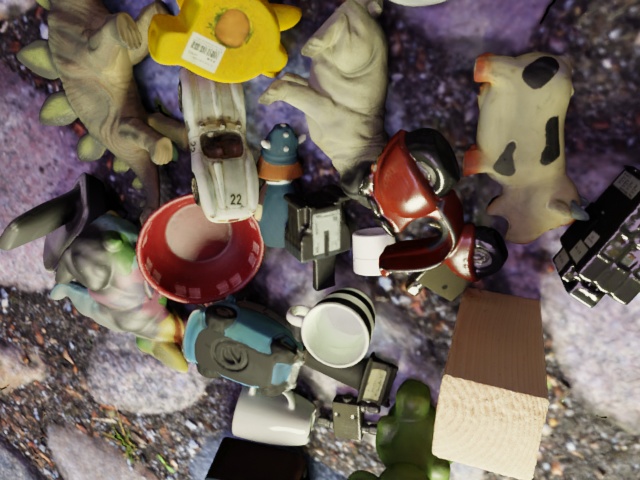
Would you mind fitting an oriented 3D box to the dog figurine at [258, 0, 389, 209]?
[{"bbox_3d":[0.054,-0.145,0.590,0.190,0.121,0.172,41,123,-11],"label":"dog figurine"}]

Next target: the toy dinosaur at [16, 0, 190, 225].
[{"bbox_3d":[-0.283,-0.231,0.674,0.199,0.105,0.470,-6,102,25],"label":"toy dinosaur"}]

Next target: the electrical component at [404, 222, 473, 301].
[{"bbox_3d":[0.144,0.026,0.636,0.078,0.045,0.102,23,120,-20],"label":"electrical component"}]

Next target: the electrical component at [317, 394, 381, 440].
[{"bbox_3d":[0.040,0.247,0.755,0.094,0.021,0.063,2,107,21],"label":"electrical component"}]

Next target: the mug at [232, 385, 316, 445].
[{"bbox_3d":[-0.060,0.239,0.760,0.107,0.081,0.109,13,120,6],"label":"mug"}]

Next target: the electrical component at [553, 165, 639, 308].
[{"bbox_3d":[0.292,0.000,0.529,0.058,0.115,0.134,34,115,5],"label":"electrical component"}]

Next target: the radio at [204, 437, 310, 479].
[{"bbox_3d":[-0.076,0.397,0.789,0.131,0.073,0.229,3,126,18],"label":"radio"}]

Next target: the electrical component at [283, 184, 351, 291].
[{"bbox_3d":[-0.001,-0.002,0.654,0.048,0.075,0.119,39,140,52],"label":"electrical component"}]

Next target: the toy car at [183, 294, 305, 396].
[{"bbox_3d":[-0.093,0.130,0.720,0.162,0.103,0.109,18,120,5],"label":"toy car"}]

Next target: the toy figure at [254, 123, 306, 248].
[{"bbox_3d":[-0.051,-0.068,0.663,0.058,0.064,0.154,13,113,33],"label":"toy figure"}]

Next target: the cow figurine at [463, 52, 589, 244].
[{"bbox_3d":[0.215,-0.090,0.551,0.127,0.085,0.194,8,109,24],"label":"cow figurine"}]

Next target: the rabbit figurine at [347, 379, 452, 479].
[{"bbox_3d":[0.101,0.278,0.661,0.121,0.170,0.159,42,115,3],"label":"rabbit figurine"}]

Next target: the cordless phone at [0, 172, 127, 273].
[{"bbox_3d":[-0.370,-0.005,0.733,0.089,0.184,0.146,43,116,-3],"label":"cordless phone"}]

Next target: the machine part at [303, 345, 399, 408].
[{"bbox_3d":[0.034,0.176,0.727,0.139,0.039,0.084,14,120,13],"label":"machine part"}]

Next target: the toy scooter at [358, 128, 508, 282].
[{"bbox_3d":[0.099,-0.021,0.564,0.135,0.075,0.183,-24,110,32],"label":"toy scooter"}]

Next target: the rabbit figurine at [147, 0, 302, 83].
[{"bbox_3d":[-0.100,-0.248,0.584,0.162,0.173,0.121,7,119,-30],"label":"rabbit figurine"}]

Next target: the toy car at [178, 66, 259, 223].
[{"bbox_3d":[-0.121,-0.120,0.637,0.056,0.073,0.201,152,109,-66],"label":"toy car"}]

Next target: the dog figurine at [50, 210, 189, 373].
[{"bbox_3d":[-0.245,0.084,0.748,0.219,0.108,0.191,37,135,-5],"label":"dog figurine"}]
